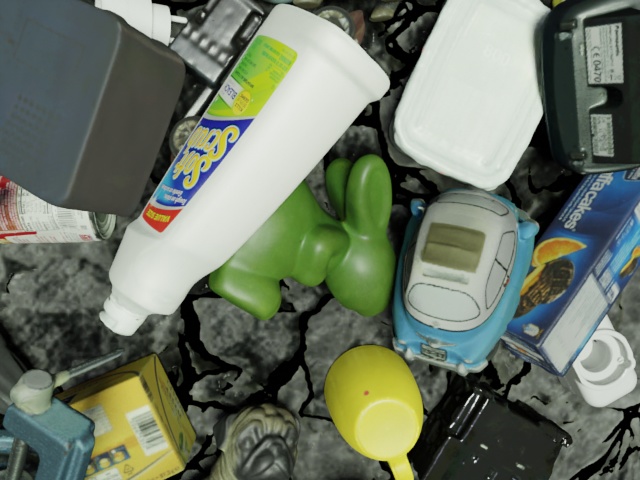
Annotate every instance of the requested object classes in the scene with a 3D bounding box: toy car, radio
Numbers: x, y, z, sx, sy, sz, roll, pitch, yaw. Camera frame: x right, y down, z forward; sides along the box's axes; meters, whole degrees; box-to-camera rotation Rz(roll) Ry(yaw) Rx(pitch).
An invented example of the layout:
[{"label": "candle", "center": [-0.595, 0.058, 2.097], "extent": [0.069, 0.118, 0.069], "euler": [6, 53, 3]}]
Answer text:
[{"label": "toy car", "center": [-0.038, -0.114, 0.451], "extent": [0.202, 0.089, 0.053], "euler": [-37, 82, -1]}, {"label": "toy car", "center": [0.109, 0.019, 0.433], "extent": [0.109, 0.102, 0.161], "euler": [15, 69, 25]}, {"label": "radio", "center": [-0.219, -0.121, 0.400], "extent": [0.230, 0.073, 0.131], "euler": [27, 97, 19]}]

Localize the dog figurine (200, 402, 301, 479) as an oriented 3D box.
[{"label": "dog figurine", "center": [-0.109, 0.241, 0.491], "extent": [0.172, 0.121, 0.190], "euler": [5, 81, -8]}]

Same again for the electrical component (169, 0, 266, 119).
[{"label": "electrical component", "center": [-0.096, -0.151, 0.455], "extent": [0.048, 0.075, 0.119], "euler": [38, 95, -8]}]

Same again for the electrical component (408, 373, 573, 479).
[{"label": "electrical component", "center": [0.156, 0.211, 0.518], "extent": [0.115, 0.058, 0.134], "euler": [28, 93, -4]}]

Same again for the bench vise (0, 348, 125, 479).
[{"label": "bench vise", "center": [-0.200, 0.197, 0.379], "extent": [0.224, 0.129, 0.240], "euler": [29, 114, 12]}]

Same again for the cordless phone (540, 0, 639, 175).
[{"label": "cordless phone", "center": [0.275, -0.145, 0.453], "extent": [0.184, 0.089, 0.146], "euler": [-28, 114, -30]}]

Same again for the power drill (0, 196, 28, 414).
[{"label": "power drill", "center": [-0.300, 0.025, 0.416], "extent": [0.232, 0.207, 0.086], "euler": [41, 49, 1]}]

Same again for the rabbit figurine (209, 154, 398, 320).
[{"label": "rabbit figurine", "center": [-0.001, -0.001, 0.474], "extent": [0.170, 0.121, 0.159], "euler": [26, 87, -25]}]

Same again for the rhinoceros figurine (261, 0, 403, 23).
[{"label": "rhinoceros figurine", "center": [-0.008, -0.242, 0.451], "extent": [0.190, 0.073, 0.112], "euler": [1, 97, -5]}]

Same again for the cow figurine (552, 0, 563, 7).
[{"label": "cow figurine", "center": [0.286, -0.264, 0.473], "extent": [0.098, 0.068, 0.167], "euler": [22, 97, -12]}]

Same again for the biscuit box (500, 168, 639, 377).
[{"label": "biscuit box", "center": [0.234, 0.017, 0.477], "extent": [0.202, 0.063, 0.059], "euler": [-51, 124, -10]}]

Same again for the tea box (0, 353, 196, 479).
[{"label": "tea box", "center": [-0.211, 0.184, 0.481], "extent": [0.170, 0.068, 0.098], "euler": [-22, 97, 0]}]
